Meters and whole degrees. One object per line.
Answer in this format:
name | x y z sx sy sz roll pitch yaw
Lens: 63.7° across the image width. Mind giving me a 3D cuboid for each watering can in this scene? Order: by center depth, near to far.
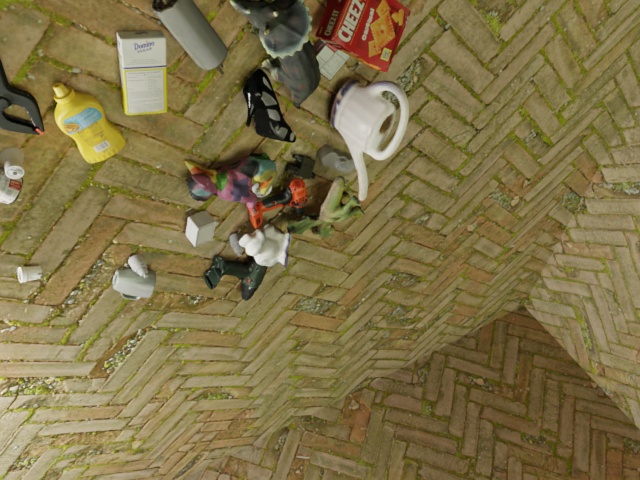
watering can | 0.116 -0.293 1.427 0.227 0.340 0.105 42 38 23

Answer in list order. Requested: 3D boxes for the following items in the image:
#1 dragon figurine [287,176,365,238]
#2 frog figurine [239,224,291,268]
dragon figurine | 0.005 -0.082 1.625 0.242 0.124 0.406 -33 -19 4
frog figurine | -0.179 0.016 1.610 0.159 0.135 0.125 7 31 -21
